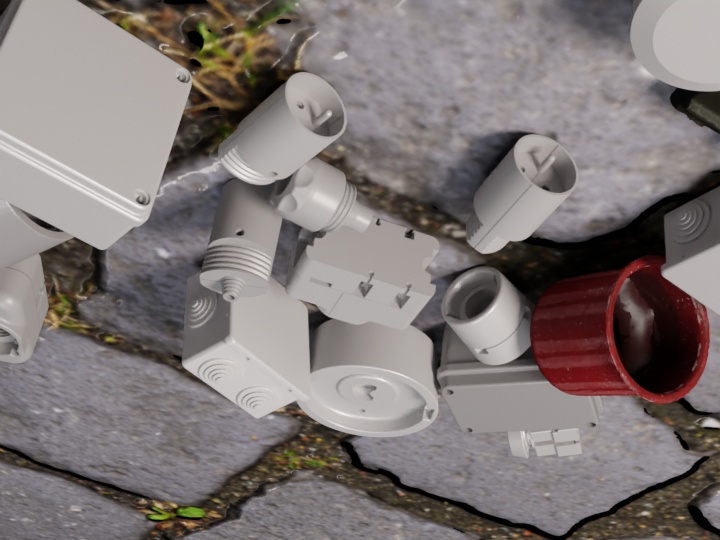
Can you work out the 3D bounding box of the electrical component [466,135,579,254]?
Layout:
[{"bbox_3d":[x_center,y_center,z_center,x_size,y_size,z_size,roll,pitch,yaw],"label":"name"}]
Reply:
[{"bbox_3d":[0.093,-0.041,0.654,0.043,0.043,0.081,19,143,-14],"label":"electrical component"}]

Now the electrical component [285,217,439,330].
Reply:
[{"bbox_3d":[0.000,0.000,0.725,0.089,0.050,0.055,17,143,-13],"label":"electrical component"}]

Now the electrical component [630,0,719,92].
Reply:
[{"bbox_3d":[0.169,-0.128,0.510,0.080,0.051,0.080,6,144,4],"label":"electrical component"}]

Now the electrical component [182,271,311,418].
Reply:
[{"bbox_3d":[-0.081,0.047,0.768,0.048,0.099,0.100,-28,132,23],"label":"electrical component"}]

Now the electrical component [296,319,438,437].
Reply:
[{"bbox_3d":[0.008,0.075,0.819,0.108,0.060,0.108,6,145,4],"label":"electrical component"}]

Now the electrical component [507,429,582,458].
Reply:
[{"bbox_3d":[0.149,0.127,0.875,0.055,0.048,0.066,-9,142,12],"label":"electrical component"}]

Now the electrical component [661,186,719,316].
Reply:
[{"bbox_3d":[0.245,-0.014,0.655,0.100,0.048,0.100,30,139,-27],"label":"electrical component"}]

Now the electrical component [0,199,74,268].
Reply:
[{"bbox_3d":[-0.203,-0.061,0.640,0.060,0.108,0.108,-15,139,20],"label":"electrical component"}]

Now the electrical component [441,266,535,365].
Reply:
[{"bbox_3d":[0.089,0.030,0.746,0.055,0.055,0.047,-19,133,33],"label":"electrical component"}]

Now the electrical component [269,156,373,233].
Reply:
[{"bbox_3d":[-0.022,-0.043,0.676,0.062,0.043,0.043,26,141,-25],"label":"electrical component"}]

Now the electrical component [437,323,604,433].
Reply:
[{"bbox_3d":[0.121,0.078,0.803,0.113,0.057,0.078,-6,142,19],"label":"electrical component"}]

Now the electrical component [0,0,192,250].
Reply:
[{"bbox_3d":[-0.160,-0.085,0.592,0.109,0.108,0.056,30,142,-27],"label":"electrical component"}]

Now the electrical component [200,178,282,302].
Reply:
[{"bbox_3d":[-0.076,-0.015,0.694,0.043,0.081,0.043,6,144,4],"label":"electrical component"}]

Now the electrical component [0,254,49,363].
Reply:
[{"bbox_3d":[-0.273,0.027,0.814,0.054,0.059,0.095,11,145,-3],"label":"electrical component"}]

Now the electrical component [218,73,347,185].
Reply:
[{"bbox_3d":[-0.049,-0.077,0.635,0.043,0.043,0.081,30,140,-27],"label":"electrical component"}]
